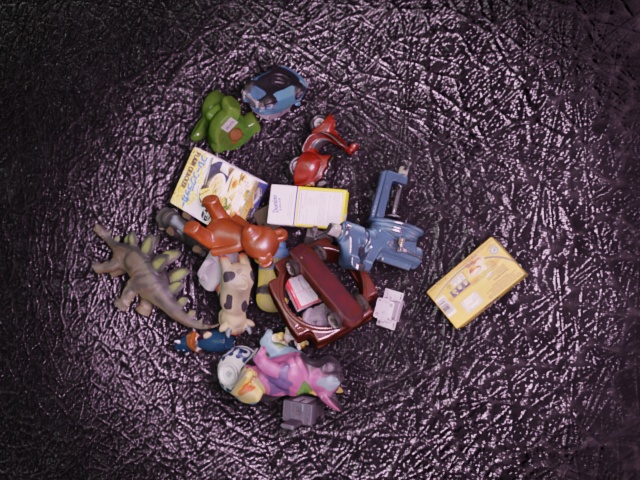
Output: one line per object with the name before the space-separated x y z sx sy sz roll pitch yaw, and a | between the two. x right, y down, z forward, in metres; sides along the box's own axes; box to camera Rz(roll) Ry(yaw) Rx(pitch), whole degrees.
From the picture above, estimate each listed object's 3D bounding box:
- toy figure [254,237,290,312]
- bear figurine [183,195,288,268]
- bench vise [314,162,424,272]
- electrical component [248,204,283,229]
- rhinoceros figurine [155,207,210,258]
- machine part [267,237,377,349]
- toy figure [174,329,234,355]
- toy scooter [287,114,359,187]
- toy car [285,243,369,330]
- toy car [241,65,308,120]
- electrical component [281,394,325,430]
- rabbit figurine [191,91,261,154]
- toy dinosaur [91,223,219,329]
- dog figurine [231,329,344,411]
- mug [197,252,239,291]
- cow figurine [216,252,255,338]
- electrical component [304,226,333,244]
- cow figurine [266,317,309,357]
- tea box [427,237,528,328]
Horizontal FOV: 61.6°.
toy figure | -0.111 0.077 1.250 0.082 0.089 0.180 2 88 34
bear figurine | -0.183 -0.014 1.197 0.196 0.131 0.120 11 59 35
bench vise | 0.124 -0.044 1.105 0.224 0.129 0.240 17 83 -11
electrical component | -0.122 -0.058 1.296 0.102 0.045 0.078 -33 88 20
rhinoceros figurine | -0.336 -0.024 1.363 0.190 0.112 0.073 32 82 13
machine part | 0.005 0.111 1.144 0.201 0.087 0.201 -27 70 -12
toy figure | -0.290 0.254 1.334 0.155 0.058 0.064 -7 104 22
toy scooter | 0.012 -0.194 1.229 0.135 0.075 0.183 25 91 25
toy car | 0.011 0.092 1.078 0.202 0.089 0.053 48 148 16
toy car | -0.110 -0.338 1.280 0.109 0.162 0.102 38 146 17
electrical component | -0.045 0.374 1.172 0.075 0.119 0.047 2 86 28
rabbit figurine | -0.248 -0.300 1.360 0.159 0.121 0.170 -50 49 21
toy dinosaur | -0.446 0.101 1.403 0.472 0.105 0.198 44 100 18
dog figurine | -0.057 0.305 1.149 0.219 0.108 0.191 32 105 -2
mug | -0.256 0.076 1.316 0.081 0.109 0.107 40 115 14
cow figurine | -0.199 0.141 1.266 0.127 0.085 0.194 -120 36 -45
electrical component | -0.003 -0.004 1.221 0.063 0.094 0.021 12 62 -7
cow figurine | -0.079 0.257 1.228 0.098 0.068 0.167 47 108 16
tea box | 0.309 0.085 1.060 0.169 0.068 0.098 -41 70 15
